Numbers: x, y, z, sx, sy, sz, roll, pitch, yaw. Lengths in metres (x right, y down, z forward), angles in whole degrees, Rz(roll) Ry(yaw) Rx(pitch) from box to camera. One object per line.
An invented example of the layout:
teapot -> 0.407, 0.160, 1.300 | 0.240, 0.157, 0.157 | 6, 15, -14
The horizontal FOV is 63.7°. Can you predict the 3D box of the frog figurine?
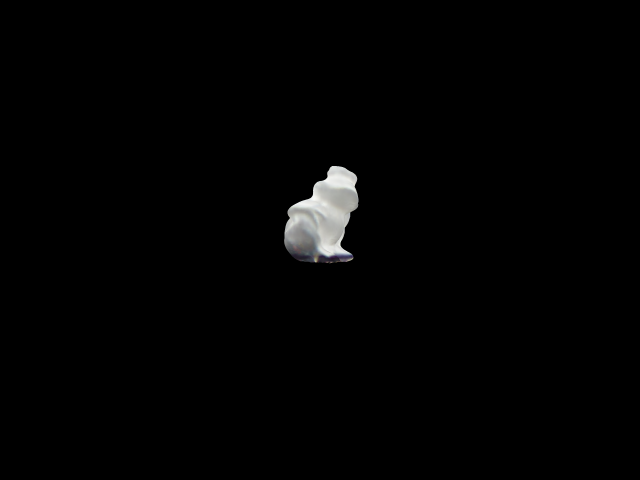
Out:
frog figurine -> 0.003, -0.043, 0.850 | 0.122, 0.160, 0.137 | -3, -4, 44
